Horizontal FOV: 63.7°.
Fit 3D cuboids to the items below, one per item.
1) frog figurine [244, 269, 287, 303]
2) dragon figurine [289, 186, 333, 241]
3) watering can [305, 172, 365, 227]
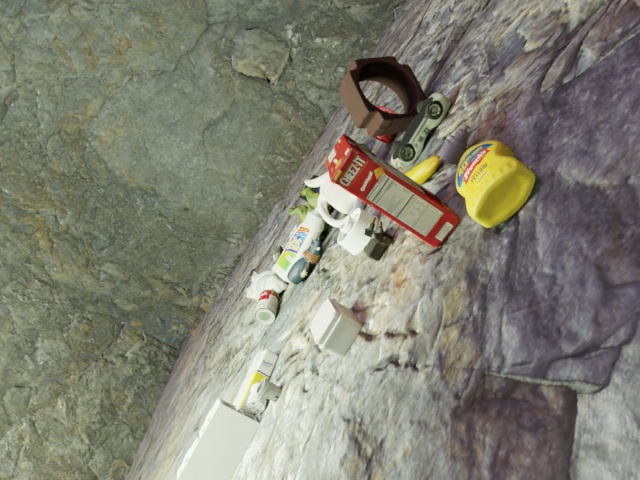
[{"bbox_3d":[-0.167,0.163,1.765,0.159,0.120,0.140,-4,35,31],"label":"frog figurine"},{"bbox_3d":[0.005,-0.085,1.689,0.403,0.121,0.249,-54,30,32],"label":"dragon figurine"},{"bbox_3d":[0.057,-0.175,1.503,0.222,0.103,0.354,-55,33,14],"label":"watering can"}]
